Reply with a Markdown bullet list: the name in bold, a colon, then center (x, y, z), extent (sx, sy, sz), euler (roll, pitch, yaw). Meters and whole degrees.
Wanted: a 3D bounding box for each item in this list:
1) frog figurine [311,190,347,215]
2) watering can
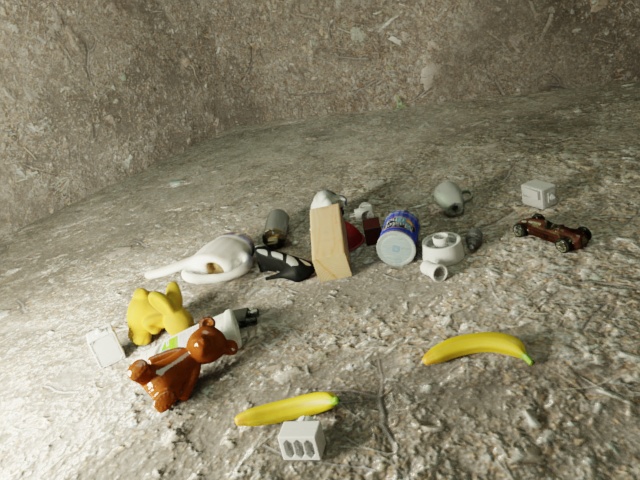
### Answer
- **frog figurine**: center (0.005, -0.084, 1.677), extent (0.162, 0.123, 0.135), euler (-41, 1, -32)
- **watering can**: center (-0.341, 0.061, 1.549), extent (0.347, 0.102, 0.228), euler (0, 26, 26)
